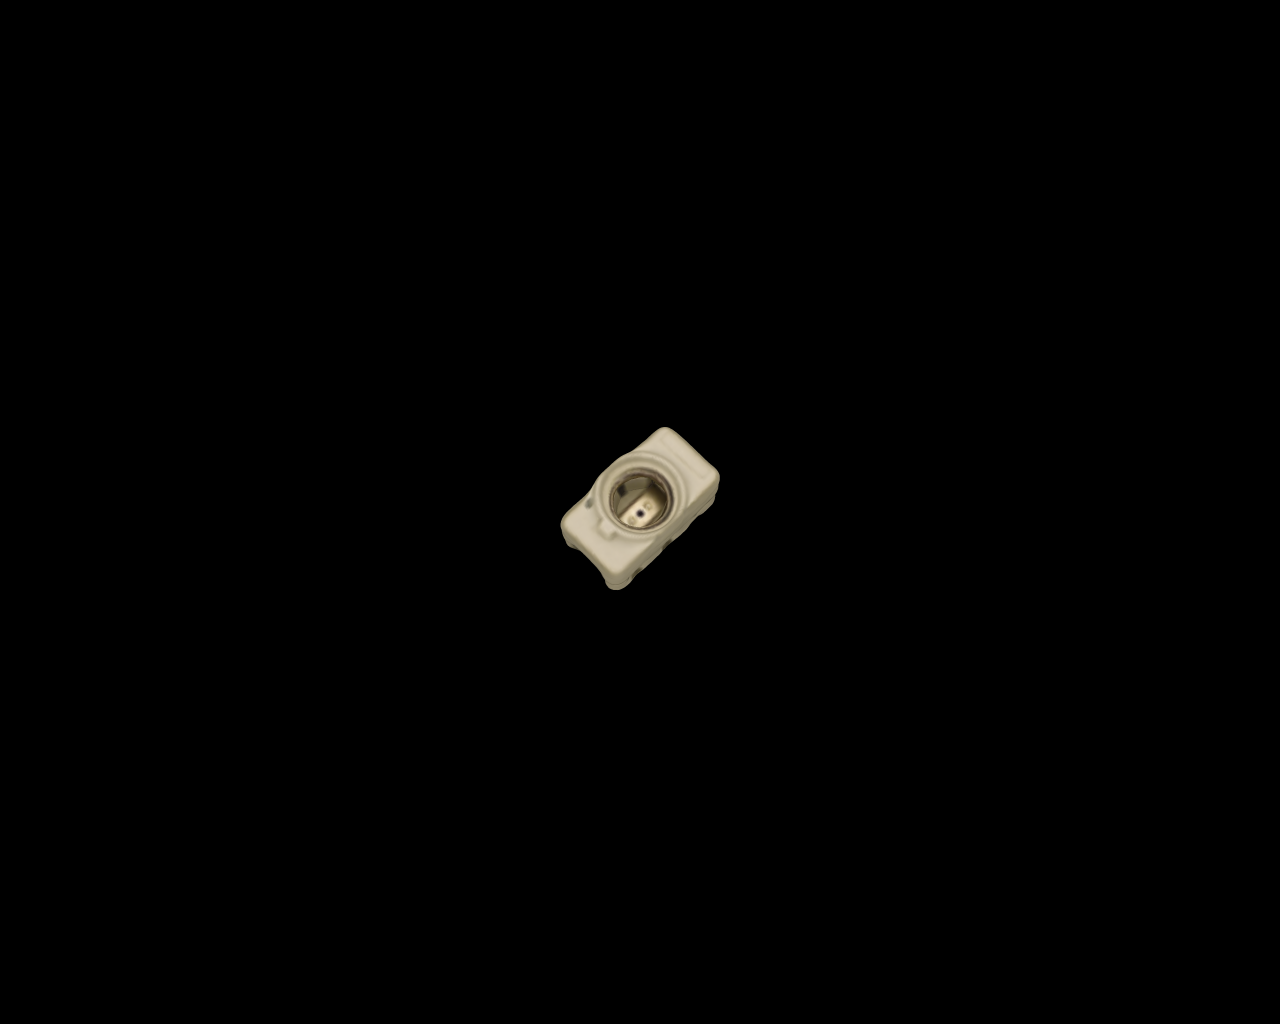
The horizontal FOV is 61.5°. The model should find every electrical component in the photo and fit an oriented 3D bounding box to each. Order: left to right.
[{"bbox_3d":[0.001,-0.003,0.650,0.089,0.050,0.055,-43,-12,-11],"label":"electrical component"}]
